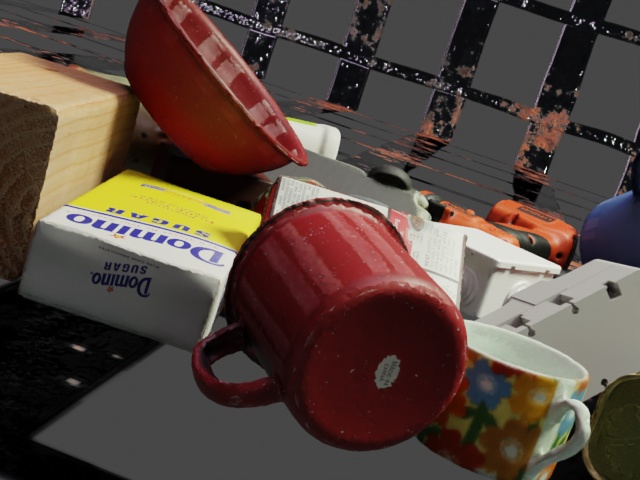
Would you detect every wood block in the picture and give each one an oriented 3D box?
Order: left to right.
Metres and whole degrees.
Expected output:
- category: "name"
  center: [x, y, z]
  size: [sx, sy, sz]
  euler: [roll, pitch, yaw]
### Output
- category: "wood block"
  center: [-0.173, -0.052, 0.608]
  size: [0.091, 0.090, 0.206]
  euler: [17, 11, -1]

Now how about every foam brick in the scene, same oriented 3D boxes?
- category: "foam brick"
  center: [-0.081, -0.032, 0.757]
  size: [0.078, 0.053, 0.051]
  euler: [14, 12, -20]

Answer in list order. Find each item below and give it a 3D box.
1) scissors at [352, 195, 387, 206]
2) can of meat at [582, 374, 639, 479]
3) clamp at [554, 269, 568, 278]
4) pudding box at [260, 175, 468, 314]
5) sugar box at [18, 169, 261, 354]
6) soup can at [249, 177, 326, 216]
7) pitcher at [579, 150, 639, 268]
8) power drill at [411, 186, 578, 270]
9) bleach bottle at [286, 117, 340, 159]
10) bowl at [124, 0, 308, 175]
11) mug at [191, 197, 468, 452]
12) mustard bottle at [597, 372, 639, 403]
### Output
- category: "scissors"
  center: [-0.005, 0.001, 0.786]
  size: [0.202, 0.016, 0.096]
  euler: [-2, -48, 52]
- category: "can of meat"
  center: [0.190, 0.105, 0.509]
  size: [0.102, 0.057, 0.083]
  euler: [27, 11, 35]
- category: "clamp"
  center: [0.283, 0.063, 0.924]
  size: [0.172, 0.039, 0.120]
  euler: [26, 17, 20]
- category: "pudding box"
  center: [0.018, 0.023, 0.563]
  size: [0.113, 0.039, 0.090]
  euler: [16, 53, -5]
- category: "sugar box"
  center: [-0.089, 0.004, 0.581]
  size: [0.093, 0.048, 0.176]
  euler: [18, 10, -1]
- category: "soup can"
  center: [0.004, 0.007, 0.663]
  size: [0.068, 0.068, 0.102]
  euler: [12, 13, -31]
- category: "pitcher"
  center: [0.341, -0.016, 0.949]
  size: [0.144, 0.149, 0.243]
  euler: [7, -13, -25]
- category: "power drill"
  center: [0.146, -0.011, 1.023]
  size: [0.187, 0.057, 0.185]
  euler: [2, 23, -48]
- category: "bleach bottle"
  center: [-0.110, -0.117, 1.115]
  size: [0.250, 0.068, 0.102]
  euler: [15, 5, -9]
- category: "bowl"
  center: [-0.078, -0.097, 0.701]
  size: [0.162, 0.055, 0.162]
  euler: [50, 10, -12]
- category: "mug"
  center: [0.001, 0.041, 0.463]
  size: [0.117, 0.093, 0.082]
  euler: [-17, 26, -13]
- category: "mustard bottle"
  center: [0.256, 0.110, 0.586]
  size: [0.192, 0.058, 0.096]
  euler: [24, 10, 26]
